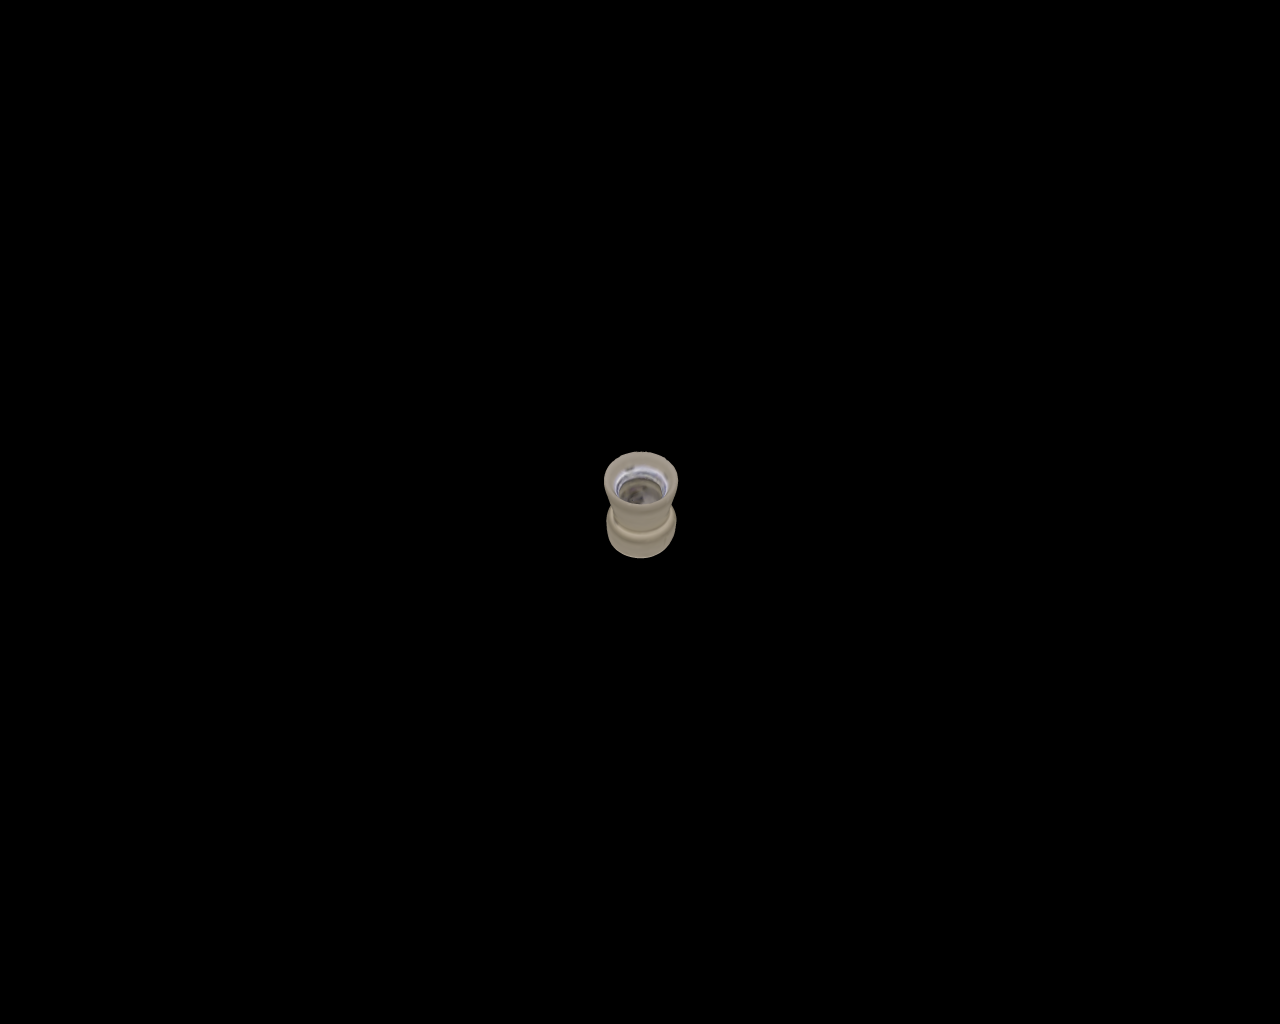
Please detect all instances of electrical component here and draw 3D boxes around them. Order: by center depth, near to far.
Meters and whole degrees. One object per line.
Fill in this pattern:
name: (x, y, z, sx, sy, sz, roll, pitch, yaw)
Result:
electrical component: (0.001, -0.003, 0.650, 0.045, 0.045, 0.055, 0, -40, 0)
